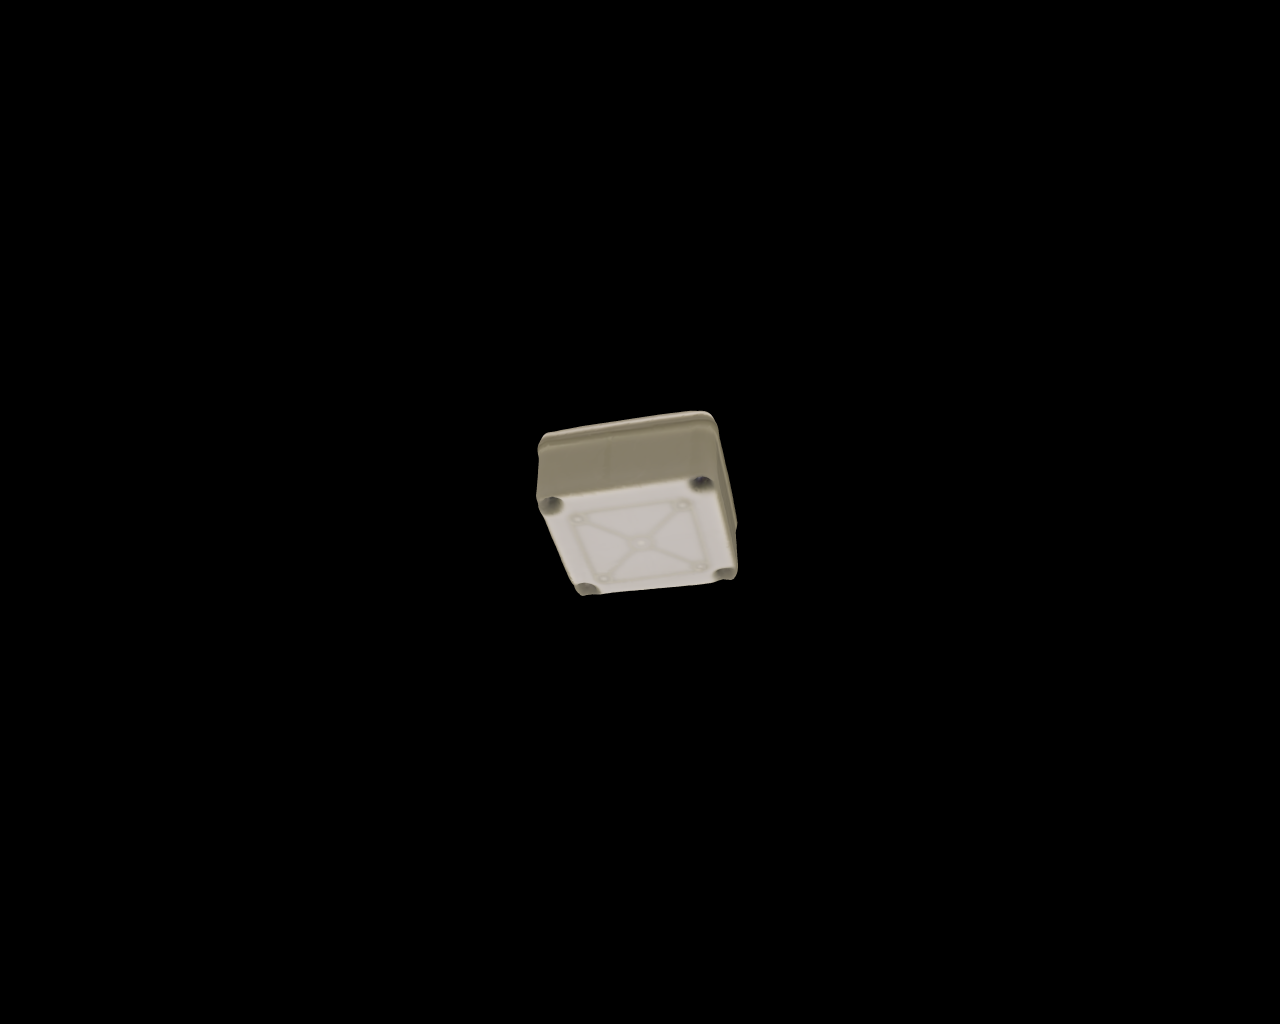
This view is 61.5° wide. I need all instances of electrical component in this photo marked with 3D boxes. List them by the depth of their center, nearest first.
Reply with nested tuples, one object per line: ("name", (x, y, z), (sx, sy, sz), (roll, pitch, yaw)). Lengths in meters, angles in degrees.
("electrical component", (0.001, -0.003, 0.650), (0.109, 0.056, 0.108), (-7, -39, 9))
